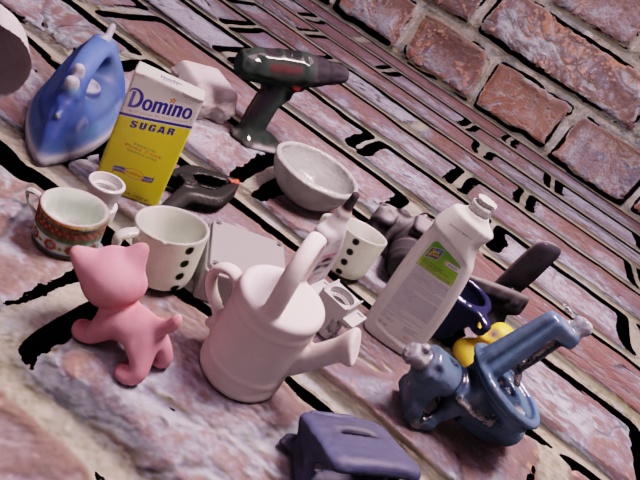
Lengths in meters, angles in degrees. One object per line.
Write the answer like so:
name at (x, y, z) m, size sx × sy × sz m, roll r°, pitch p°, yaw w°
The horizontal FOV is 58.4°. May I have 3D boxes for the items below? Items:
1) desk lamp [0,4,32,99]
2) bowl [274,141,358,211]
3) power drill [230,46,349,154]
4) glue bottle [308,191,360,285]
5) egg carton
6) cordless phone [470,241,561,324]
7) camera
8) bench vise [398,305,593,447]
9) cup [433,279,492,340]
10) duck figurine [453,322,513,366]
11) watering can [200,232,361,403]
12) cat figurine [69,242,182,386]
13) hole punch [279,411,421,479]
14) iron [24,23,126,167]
desk lamp at (-0.423, -0.213, 0.656) m, size 0.118 × 0.213 × 0.202 m, roll 1°, pitch 40°, yaw -44°
bowl at (-0.019, -0.103, 1.037) m, size 0.168 × 0.074 × 0.167 m, roll 25°, pitch 29°, yaw -14°
power drill at (-0.076, -0.275, 1.111) m, size 0.230 × 0.208 × 0.075 m, roll 8°, pitch 36°, yaw -38°
glue bottle at (0.007, 0.003, 0.788) m, size 0.037 × 0.173 × 0.078 m, roll 42°, pitch 30°, yaw 19°
egg carton at (-0.230, -0.295, 1.137) m, size 0.108 × 0.069 × 0.150 m, roll 2°, pitch 40°, yaw -44°
cordless phone at (0.315, 0.058, 0.997) m, size 0.148 × 0.185 × 0.094 m, roll 18°, pitch 31°, yaw -25°
camera at (0.145, 0.006, 0.999) m, size 0.143 × 0.100 × 0.137 m, roll 32°, pitch 28°, yaw 0°
bench vise at (0.212, 0.162, 0.691) m, size 0.208 × 0.219 × 0.121 m, roll 13°, pitch 33°, yaw -32°
cup at (0.211, 0.120, 0.890) m, size 0.092 × 0.095 × 0.117 m, roll 11°, pitch 34°, yaw -34°
duck figurine at (0.270, 0.168, 0.882) m, size 0.104 × 0.086 × 0.077 m, roll 33°, pitch 28°, yaw 2°
watering can at (-0.038, 0.075, 0.604) m, size 0.173 × 0.194 × 0.101 m, roll 24°, pitch 29°, yaw -15°
cat figurine at (-0.188, 0.059, 0.560) m, size 0.127 × 0.117 × 0.067 m, roll 37°, pitch 28°, yaw 9°
hole punch at (0.029, 0.211, 0.565) m, size 0.109 × 0.091 × 0.101 m, roll 17°, pitch 31°, yaw -26°
iron at (-0.343, -0.219, 0.823) m, size 0.119 × 0.141 × 0.258 m, roll 22°, pitch 30°, yaw -19°
